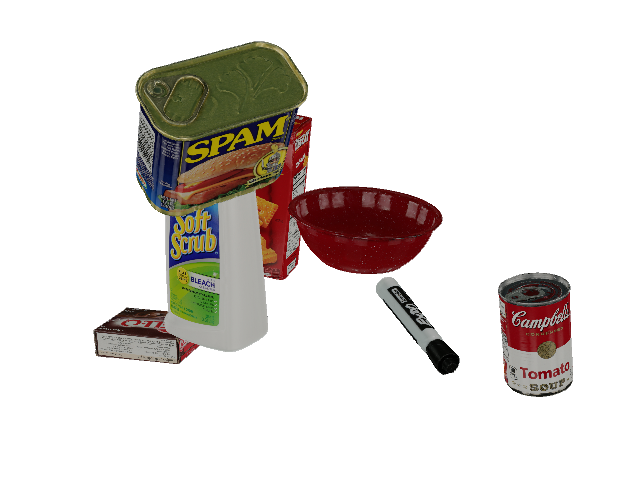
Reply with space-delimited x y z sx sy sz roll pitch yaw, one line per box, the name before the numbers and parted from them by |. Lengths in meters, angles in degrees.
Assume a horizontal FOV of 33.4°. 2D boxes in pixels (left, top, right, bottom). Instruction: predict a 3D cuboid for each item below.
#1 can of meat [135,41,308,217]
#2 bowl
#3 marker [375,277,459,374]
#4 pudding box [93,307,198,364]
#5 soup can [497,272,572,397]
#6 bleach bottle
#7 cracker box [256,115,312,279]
can of meat | -0.065 -0.068 0.670 0.102 0.057 0.084 -20 -28 -24
bowl | 0.045 -0.007 1.118 0.162 0.055 0.162 3 20 -1
marker | 0.074 0.065 0.822 0.020 0.020 0.121 0 27 -23
pudding box | -0.206 0.115 1.301 0.114 0.039 0.090 2 14 16
soup can | 0.209 0.091 1.035 0.068 0.102 0.068 -7 22 3
bleach bottle | -0.103 -0.029 0.966 0.103 0.251 0.067 14 28 36
cracker box | -0.107 -0.067 1.398 0.164 0.214 0.072 13 27 14
